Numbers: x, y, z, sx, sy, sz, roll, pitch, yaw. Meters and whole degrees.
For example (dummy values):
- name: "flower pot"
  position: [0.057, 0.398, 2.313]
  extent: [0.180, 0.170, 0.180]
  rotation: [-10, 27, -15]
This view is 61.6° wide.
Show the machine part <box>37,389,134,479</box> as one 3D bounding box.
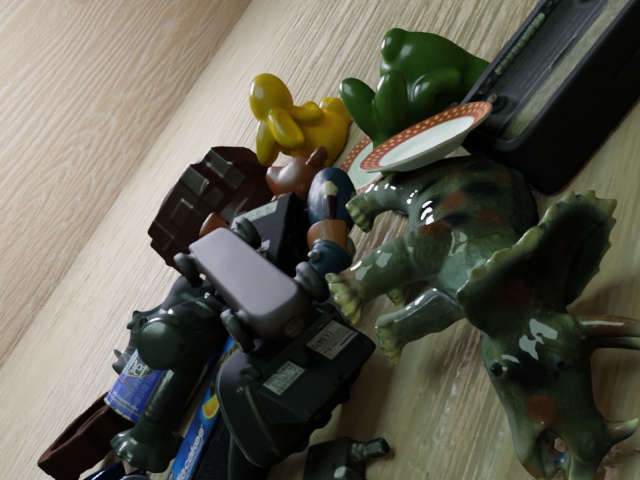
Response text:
- name: "machine part"
  position: [-0.335, 0.285, 0.818]
  extent: [0.179, 0.056, 0.179]
  rotation: [-39, 10, 8]

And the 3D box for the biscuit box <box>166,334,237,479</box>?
- name: "biscuit box"
  position: [-0.093, 0.188, 0.554]
  extent: [0.059, 0.063, 0.202]
  rotation: [19, 85, 64]

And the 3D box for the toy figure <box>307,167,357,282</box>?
- name: "toy figure"
  position: [0.012, -0.013, 0.571]
  extent: [0.058, 0.064, 0.154]
  rotation: [-22, 44, 26]

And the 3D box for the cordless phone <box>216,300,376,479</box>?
- name: "cordless phone"
  position: [-0.028, 0.161, 0.503]
  extent: [0.146, 0.089, 0.184]
  rotation: [-35, -33, -45]

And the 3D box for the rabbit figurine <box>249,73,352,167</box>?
- name: "rabbit figurine"
  position: [-0.051, -0.183, 0.862]
  extent: [0.122, 0.173, 0.162]
  rotation: [-22, 35, 40]

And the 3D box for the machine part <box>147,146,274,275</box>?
- name: "machine part"
  position: [-0.168, -0.051, 0.863]
  extent: [0.201, 0.087, 0.201]
  rotation: [-53, -11, 19]

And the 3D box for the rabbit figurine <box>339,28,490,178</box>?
- name: "rabbit figurine"
  position: [0.107, -0.145, 0.615]
  extent: [0.121, 0.159, 0.170]
  rotation: [1, 73, 47]

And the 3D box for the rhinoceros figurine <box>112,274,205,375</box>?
- name: "rhinoceros figurine"
  position: [-0.238, 0.137, 0.836]
  extent: [0.073, 0.112, 0.190]
  rotation: [1, 50, 56]

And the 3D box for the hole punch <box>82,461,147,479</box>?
- name: "hole punch"
  position: [-0.310, 0.354, 0.713]
  extent: [0.142, 0.092, 0.116]
  rotation: [-39, 25, 33]

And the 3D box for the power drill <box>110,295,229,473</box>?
- name: "power drill"
  position: [-0.152, 0.162, 0.652]
  extent: [0.207, 0.086, 0.232]
  rotation: [-60, -16, 3]

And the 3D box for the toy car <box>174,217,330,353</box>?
- name: "toy car"
  position: [-0.069, 0.036, 0.499]
  extent: [0.089, 0.053, 0.202]
  rotation: [-36, 32, -17]

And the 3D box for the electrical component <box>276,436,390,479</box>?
- name: "electrical component"
  position: [0.005, 0.200, 0.440]
  extent: [0.102, 0.045, 0.078]
  rotation: [-26, 38, 42]

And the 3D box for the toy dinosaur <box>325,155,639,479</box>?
- name: "toy dinosaur"
  position: [0.118, -0.008, 0.449]
  extent: [0.192, 0.131, 0.405]
  rotation: [-24, 25, 17]

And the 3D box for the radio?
- name: "radio"
  position: [0.229, -0.162, 0.495]
  extent: [0.229, 0.073, 0.131]
  rotation: [-51, 26, 3]

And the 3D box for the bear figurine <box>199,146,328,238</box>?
- name: "bear figurine"
  position: [-0.070, -0.053, 0.782]
  extent: [0.120, 0.132, 0.196]
  rotation: [89, -156, -77]

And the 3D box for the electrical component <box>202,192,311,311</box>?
- name: "electrical component"
  position: [-0.068, 0.024, 0.604]
  extent: [0.115, 0.058, 0.134]
  rotation: [-19, 44, 35]

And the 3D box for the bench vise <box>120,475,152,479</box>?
- name: "bench vise"
  position: [-0.228, 0.363, 0.533]
  extent: [0.223, 0.129, 0.241]
  rotation: [-49, 23, 23]
